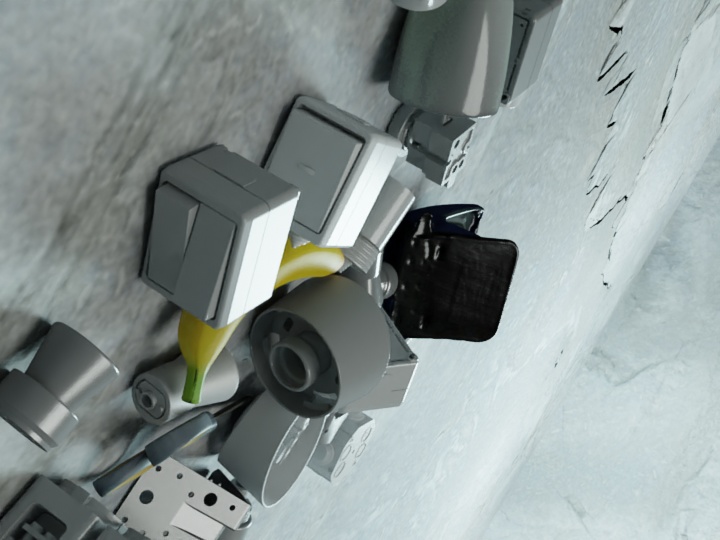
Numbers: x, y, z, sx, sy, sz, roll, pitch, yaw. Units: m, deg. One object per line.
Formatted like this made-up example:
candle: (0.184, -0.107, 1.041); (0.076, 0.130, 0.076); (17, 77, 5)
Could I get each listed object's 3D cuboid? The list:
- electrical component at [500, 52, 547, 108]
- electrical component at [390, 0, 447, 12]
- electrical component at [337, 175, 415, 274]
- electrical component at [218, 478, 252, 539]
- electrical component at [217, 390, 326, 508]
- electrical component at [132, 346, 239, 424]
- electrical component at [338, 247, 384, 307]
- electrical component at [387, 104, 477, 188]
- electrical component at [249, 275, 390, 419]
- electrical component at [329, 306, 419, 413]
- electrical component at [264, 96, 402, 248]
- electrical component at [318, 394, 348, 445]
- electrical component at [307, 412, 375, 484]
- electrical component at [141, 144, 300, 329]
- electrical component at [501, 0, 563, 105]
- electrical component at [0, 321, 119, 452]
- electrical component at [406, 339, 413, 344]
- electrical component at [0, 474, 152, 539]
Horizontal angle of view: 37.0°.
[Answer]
electrical component: (0.140, -0.190, 0.947); (0.079, 0.043, 0.077); (-33, 148, -52)
electrical component: (0.029, -0.195, 0.662); (0.079, 0.043, 0.077); (-47, 158, -32)
electrical component: (0.003, -0.033, 0.838); (0.081, 0.043, 0.043); (-56, 161, -9)
electrical component: (-0.111, 0.206, 0.909); (0.043, 0.043, 0.062); (-17, 133, -63)
electrical component: (-0.068, 0.136, 0.872); (0.099, 0.064, 0.099); (-52, 172, -10)
electrical component: (-0.117, 0.075, 0.706); (0.065, 0.044, 0.044); (-23, 140, -53)
electrical component: (0.000, 0.000, 0.887); (0.044, 0.044, 0.065); (-42, 150, -40)
electrical component: (0.055, -0.103, 0.844); (0.048, 0.055, 0.066); (-42, 154, -42)
electrical component: (-0.032, 0.059, 0.808); (0.064, 0.099, 0.099); (-30, 146, -45)
electrical component: (-0.004, 0.071, 0.912); (0.062, 0.096, 0.061); (-3, 128, -29)
electrical component: (-0.027, -0.057, 0.700); (0.096, 0.062, 0.061); (-63, 161, 11)
electrical component: (-0.039, 0.117, 0.957); (0.079, 0.043, 0.077); (-18, 135, -62)
electrical component: (-0.026, 0.163, 1.045); (0.080, 0.051, 0.080); (-49, 158, -27)
electrical component: (-0.085, -0.013, 0.621); (0.061, 0.062, 0.096); (-34, 149, -51)
electrical component: (0.116, -0.184, 0.870); (0.061, 0.062, 0.096); (-41, 154, -42)
electrical component: (-0.162, 0.062, 0.567); (0.055, 0.045, 0.045); (-52, 160, -21)
electrical component: (0.019, 0.078, 1.041); (0.055, 0.045, 0.045); (-59, 161, -1)
electrical component: (-0.159, 0.208, 0.698); (0.060, 0.105, 0.186); (-51, 159, -23)
